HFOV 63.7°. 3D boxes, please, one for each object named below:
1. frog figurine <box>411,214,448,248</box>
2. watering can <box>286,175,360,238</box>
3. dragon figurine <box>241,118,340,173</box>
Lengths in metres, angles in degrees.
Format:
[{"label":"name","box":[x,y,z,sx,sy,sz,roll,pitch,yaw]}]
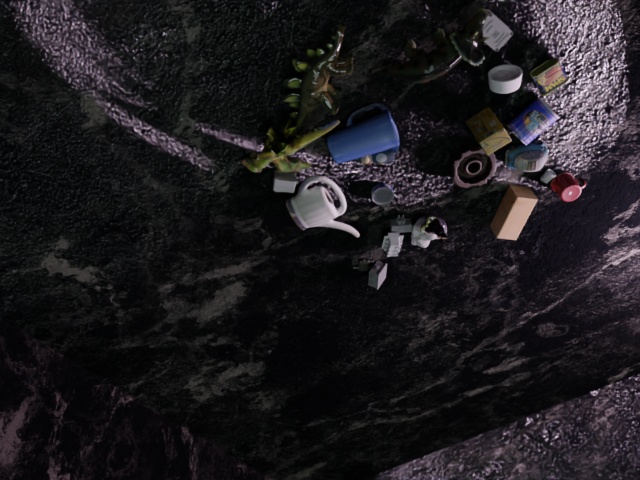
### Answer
[{"label":"frog figurine","box":[0.441,-0.034,2.119,0.137,0.124,0.157,-2,165,-12]},{"label":"watering can","box":[0.006,-0.101,2.013,0.223,0.106,0.341,-21,125,14]},{"label":"dragon figurine","box":[-0.101,-0.316,1.832,0.409,0.124,0.239,-9,160,14]}]
